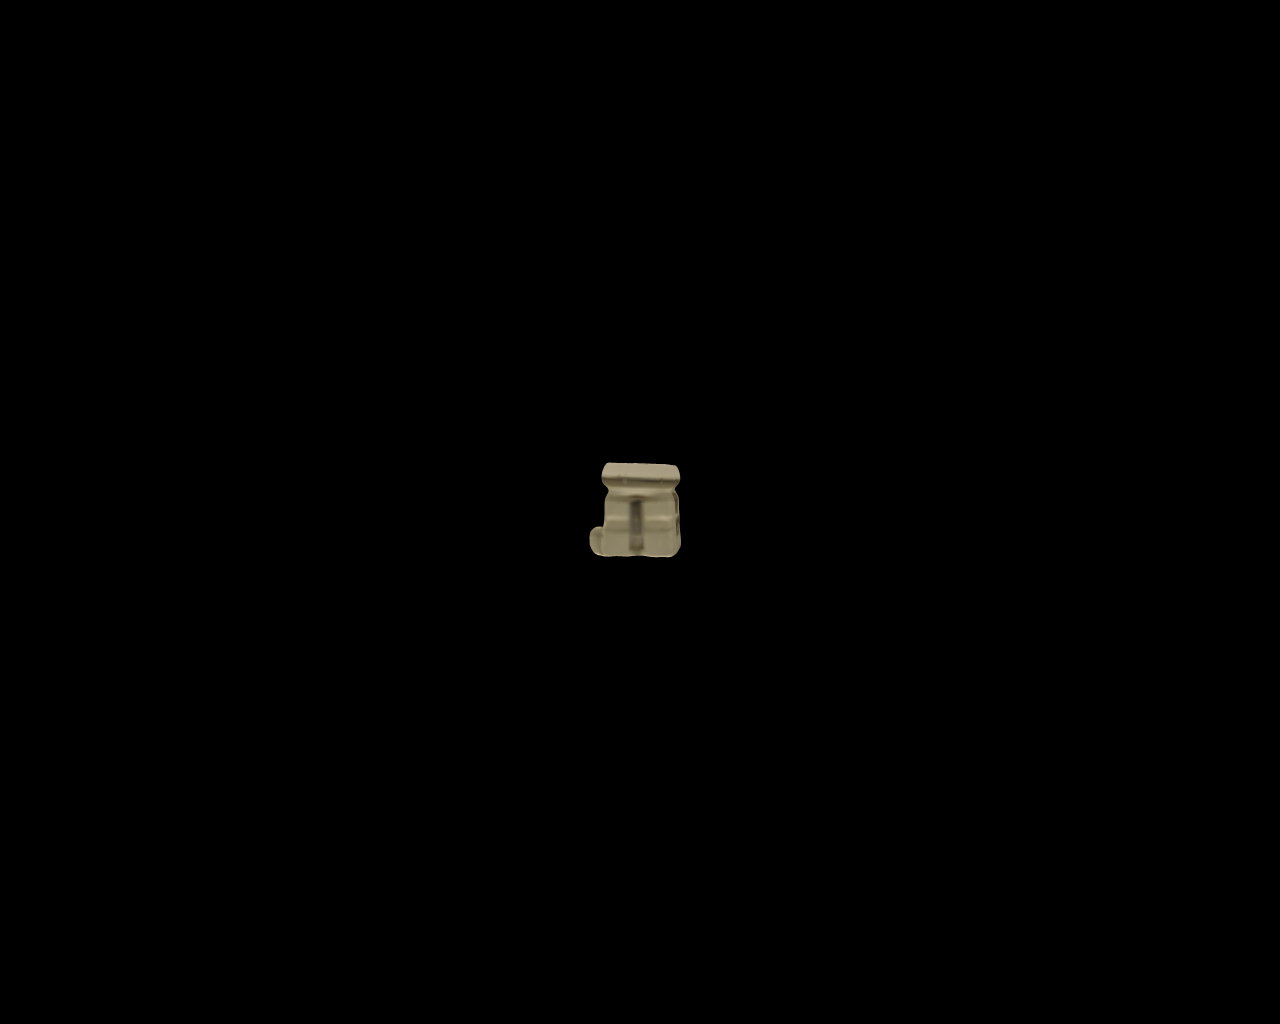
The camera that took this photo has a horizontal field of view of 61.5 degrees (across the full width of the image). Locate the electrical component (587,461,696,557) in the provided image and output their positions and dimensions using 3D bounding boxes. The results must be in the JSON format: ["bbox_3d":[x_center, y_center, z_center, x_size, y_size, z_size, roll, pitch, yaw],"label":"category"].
[{"bbox_3d":[0.001,-0.003,0.650,0.066,0.055,0.048,0,4,7],"label":"electrical component"}]
